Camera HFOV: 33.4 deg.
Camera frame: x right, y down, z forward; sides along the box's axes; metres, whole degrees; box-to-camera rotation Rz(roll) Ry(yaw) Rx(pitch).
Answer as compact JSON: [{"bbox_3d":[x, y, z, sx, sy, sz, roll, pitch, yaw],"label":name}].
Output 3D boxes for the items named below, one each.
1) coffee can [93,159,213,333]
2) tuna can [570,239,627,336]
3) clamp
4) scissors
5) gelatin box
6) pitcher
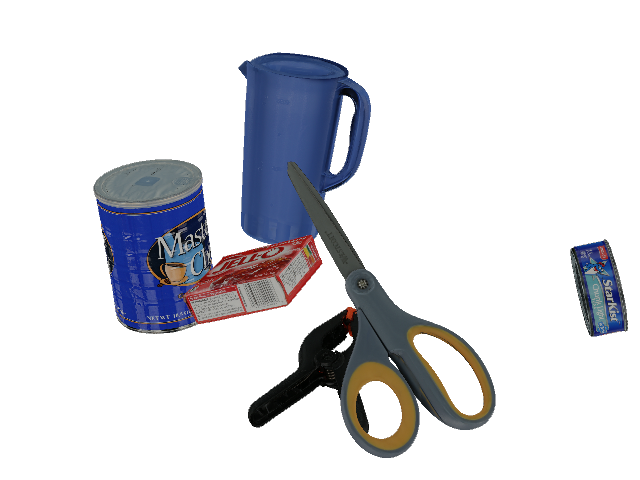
[{"bbox_3d":[-0.158,0.005,1.038,0.103,0.140,0.103,-4,26,2],"label":"coffee can"},{"bbox_3d":[0.254,0.044,0.976,0.034,0.086,0.086,-12,-2,9],"label":"tuna can"},{"bbox_3d":[0.017,0.134,1.060,0.120,0.039,0.171,16,46,23],"label":"clamp"},{"bbox_3d":[0.016,0.045,0.634,0.096,0.202,0.016,-40,-19,-17],"label":"scissors"},{"bbox_3d":[-0.053,0.030,0.839,0.089,0.030,0.073,-13,18,29],"label":"gelatin box"},{"bbox_3d":[-0.033,-0.118,1.413,0.144,0.243,0.149,-3,24,-22],"label":"pitcher"}]
